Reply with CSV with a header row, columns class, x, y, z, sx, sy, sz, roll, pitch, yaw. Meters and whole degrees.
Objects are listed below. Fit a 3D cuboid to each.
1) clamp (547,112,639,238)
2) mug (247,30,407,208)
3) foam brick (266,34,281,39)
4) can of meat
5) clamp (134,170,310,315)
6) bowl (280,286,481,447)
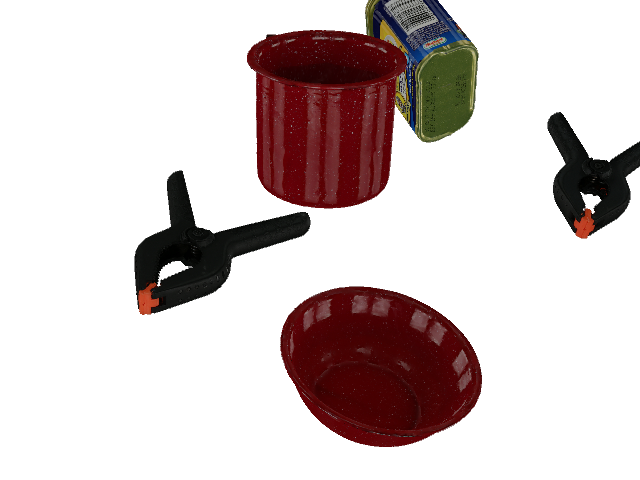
class,x,y,z,sx,sy,sz,roll,pitch,yaw
clamp,0.281,-0.074,1.131,0.120,0.039,0.171,17,46,20
mug,0.008,-0.077,0.646,0.093,0.081,0.117,15,33,21
foam brick,-0.016,-0.193,1.142,0.078,0.051,0.053,0,12,-13
can of meat,0.080,-0.140,0.838,0.057,0.084,0.102,-22,-35,-11
clamp,-0.129,0.001,1.064,0.165,0.036,0.209,23,40,22
bowl,0.043,0.110,0.846,0.162,0.055,0.162,9,37,-7
